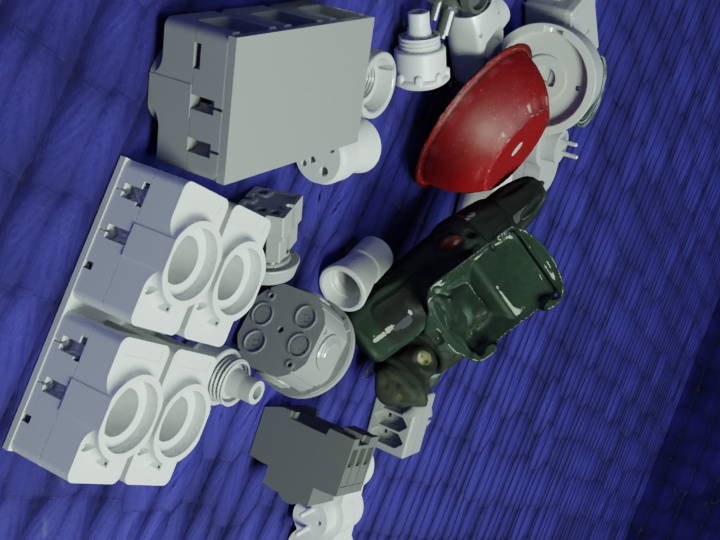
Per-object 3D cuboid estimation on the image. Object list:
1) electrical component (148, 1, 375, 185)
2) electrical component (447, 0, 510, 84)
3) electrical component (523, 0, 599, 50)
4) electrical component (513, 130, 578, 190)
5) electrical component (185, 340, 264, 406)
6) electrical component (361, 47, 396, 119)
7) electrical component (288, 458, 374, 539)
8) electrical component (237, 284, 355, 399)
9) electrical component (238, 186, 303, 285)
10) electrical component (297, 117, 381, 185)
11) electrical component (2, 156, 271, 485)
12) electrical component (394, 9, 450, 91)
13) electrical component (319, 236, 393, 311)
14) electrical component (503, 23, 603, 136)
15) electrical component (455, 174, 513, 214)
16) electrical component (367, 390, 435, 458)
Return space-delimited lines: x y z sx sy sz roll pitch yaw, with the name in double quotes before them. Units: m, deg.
"electrical component" -0.061 -0.119 0.689 0.150 0.062 0.089 -27 131 -54
"electrical component" 0.108 -0.219 0.958 0.079 0.043 0.077 -55 150 -26
"electrical component" 0.208 -0.254 1.102 0.061 0.061 0.096 -50 147 -34
"electrical component" 0.199 -0.136 1.154 0.052 0.074 0.138 -55 150 -27
"electrical component" -0.097 0.075 0.756 0.043 0.062 0.043 -41 142 -43
"electrical component" -0.006 -0.141 0.794 0.055 0.047 0.055 -42 142 -43
"electrical component" -0.036 0.222 0.984 0.074 0.052 0.138 -12 119 -59
"electrical component" -0.049 0.053 0.814 0.080 0.080 0.051 -64 148 -11
"electrical component" -0.066 -0.023 0.762 0.066 0.048 0.055 -59 158 -60
"electrical component" -0.017 -0.090 0.812 0.055 0.045 0.045 -26 130 -54
"electrical component" -0.130 0.038 0.670 0.105 0.060 0.186 26 85 -63
"electrical component" 0.049 -0.179 0.875 0.048 0.048 0.062 -38 133 -46
"electrical component" 0.000 0.000 0.912 0.065 0.044 0.044 -46 146 -47
"electrical component" 0.186 -0.191 1.060 0.060 0.108 0.108 -33 136 -59
"electrical component" 0.133 -0.076 1.104 0.079 0.043 0.077 -5 113 -61
"electrical component" 0.049 0.147 1.099 0.077 0.047 0.065 -5 112 -61
